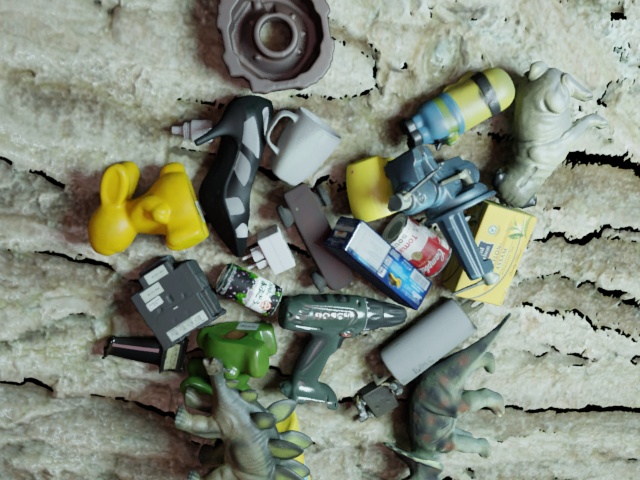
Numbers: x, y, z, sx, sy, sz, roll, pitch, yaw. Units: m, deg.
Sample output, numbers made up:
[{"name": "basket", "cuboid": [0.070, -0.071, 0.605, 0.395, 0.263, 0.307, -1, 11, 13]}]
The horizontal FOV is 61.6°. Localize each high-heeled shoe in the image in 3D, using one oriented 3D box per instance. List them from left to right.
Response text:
[{"name": "high-heeled shoe", "cuboid": [-0.117, -0.100, 0.856, 0.145, 0.086, 0.248, -34, 133, -30]}]

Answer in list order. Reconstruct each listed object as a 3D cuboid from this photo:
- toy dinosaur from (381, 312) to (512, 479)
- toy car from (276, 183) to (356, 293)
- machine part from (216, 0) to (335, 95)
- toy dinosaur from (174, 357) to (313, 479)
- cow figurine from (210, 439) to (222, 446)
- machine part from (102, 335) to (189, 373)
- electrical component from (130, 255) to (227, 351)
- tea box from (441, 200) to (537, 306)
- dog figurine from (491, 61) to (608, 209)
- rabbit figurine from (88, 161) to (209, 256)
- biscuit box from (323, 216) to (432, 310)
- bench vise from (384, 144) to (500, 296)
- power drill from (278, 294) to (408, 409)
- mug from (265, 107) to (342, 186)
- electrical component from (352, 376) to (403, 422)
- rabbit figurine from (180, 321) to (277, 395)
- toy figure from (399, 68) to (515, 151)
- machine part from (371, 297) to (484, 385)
[{"name": "toy dinosaur", "cuboid": [0.226, 0.313, 1.002, 0.192, 0.131, 0.404, 5, 100, -10]}, {"name": "toy car", "cuboid": [-0.002, -0.003, 0.895, 0.089, 0.053, 0.202, -29, 113, -3]}, {"name": "machine part", "cuboid": [-0.066, -0.298, 0.785, 0.179, 0.056, 0.179, -2, 101, -9]}, {"name": "toy dinosaur", "cuboid": [-0.114, 0.365, 0.880, 0.199, 0.105, 0.470, -3, 121, 7]}, {"name": "cow figurine", "cuboid": [-0.169, 0.410, 0.993, 0.098, 0.068, 0.167, 24, 100, -10]}, {"name": "machine part", "cuboid": [-0.299, 0.191, 0.922, 0.139, 0.039, 0.084, 8, 114, -13]}, {"name": "electrical component", "cuboid": [-0.236, 0.094, 0.878, 0.115, 0.058, 0.134, -30, 89, 1]}, {"name": "tea box", "cuboid": [0.292, 0.019, 0.938, 0.098, 0.068, 0.169, 12, 106, -13]}, {"name": "dog figurine", "cuboid": [0.328, -0.160, 0.850, 0.172, 0.121, 0.190, 40, 94, -17]}, {"name": "rabbit figurine", "cuboid": [-0.271, -0.040, 0.809, 0.173, 0.122, 0.162, -22, 104, -1]}, {"name": "biscuit box", "cuboid": [0.100, 0.041, 0.889, 0.202, 0.063, 0.059, 40, 75, -32]}, {"name": "bench vise", "cuboid": [0.203, -0.034, 0.827, 0.129, 0.223, 0.240, -28, 87, 34]}, {"name": "power drill", "cuboid": [0.027, 0.192, 0.947, 0.232, 0.086, 0.207, 13, 110, -19]}, {"name": "mug", "cuboid": [-0.037, -0.142, 0.827, 0.109, 0.081, 0.107, 22, 112, -40]}, {"name": "electrical component", "cuboid": [0.108, 0.298, 1.011, 0.102, 0.045, 0.078, -25, 108, 0]}, {"name": "rabbit figurine", "cuboid": [-0.154, 0.236, 0.912, 0.159, 0.121, 0.170, 1, 105, -2]}, {"name": "toy figure", "cuboid": [0.218, -0.202, 0.845, 0.180, 0.089, 0.082, -27, 114, -2]}, {"name": "machine part", "cuboid": [0.194, 0.183, 0.969, 0.243, 0.079, 0.079, -38, 109, 3]}]
